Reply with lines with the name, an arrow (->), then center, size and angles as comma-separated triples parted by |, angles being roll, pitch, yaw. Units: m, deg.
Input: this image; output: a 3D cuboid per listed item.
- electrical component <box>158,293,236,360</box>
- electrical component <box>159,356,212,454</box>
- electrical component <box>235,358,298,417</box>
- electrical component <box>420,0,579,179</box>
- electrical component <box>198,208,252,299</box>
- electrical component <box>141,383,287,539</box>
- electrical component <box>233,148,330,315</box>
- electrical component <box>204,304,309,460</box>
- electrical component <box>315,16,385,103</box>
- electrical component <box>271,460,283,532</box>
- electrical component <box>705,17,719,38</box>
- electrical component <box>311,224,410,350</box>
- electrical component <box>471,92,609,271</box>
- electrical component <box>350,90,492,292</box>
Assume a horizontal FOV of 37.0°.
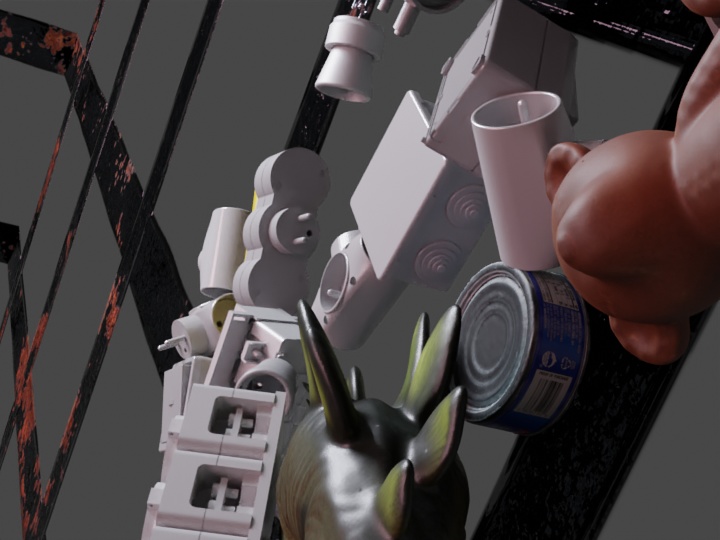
electrical component -> -0.141, 0.056, 0.956 | 0.077, 0.079, 0.044 | -33, 77, 57
electrical component -> -0.139, 0.127, 0.928 | 0.062, 0.061, 0.096 | -24, 55, 60
electrical component -> -0.063, 0.082, 0.741 | 0.046, 0.040, 0.040 | -54, -17, -80
electrical component -> 0.081, -0.099, 0.580 | 0.061, 0.061, 0.096 | -52, 13, 41
electrical component -> -0.127, -0.010, 1.004 | 0.079, 0.043, 0.077 | -26, 54, 60
electrical component -> -0.082, 0.145, 0.579 | 0.150, 0.062, 0.089 | -83, 0, -51
electrical component -> -0.056, -0.030, 0.850 | 0.074, 0.052, 0.138 | -7, 70, 64
electrical component -> -0.078, 0.095, 0.810 | 0.063, 0.079, 0.121 | 31, 106, 42
electrical component -> -0.007, -0.162, 0.828 | 0.045, 0.045, 0.055 | 5, 81, 66
electrical component -> -0.061, 0.150, 0.743 | 0.042, 0.064, 0.081 | -42, 41, 45
electrical component -> 0.158, -0.117, 0.412 | 0.042, 0.081, 0.063 | -9, 39, 42
electrical component -> 0.000, 0.000, 0.721 | 0.077, 0.044, 0.079 | -55, 30, 38
electrical component -> 0.098, -0.043, 0.515 | 0.079, 0.077, 0.043 | 0, 31, 29
electrical component -> 0.041, -0.046, 0.653 | 0.099, 0.048, 0.099 | -61, 28, 28
